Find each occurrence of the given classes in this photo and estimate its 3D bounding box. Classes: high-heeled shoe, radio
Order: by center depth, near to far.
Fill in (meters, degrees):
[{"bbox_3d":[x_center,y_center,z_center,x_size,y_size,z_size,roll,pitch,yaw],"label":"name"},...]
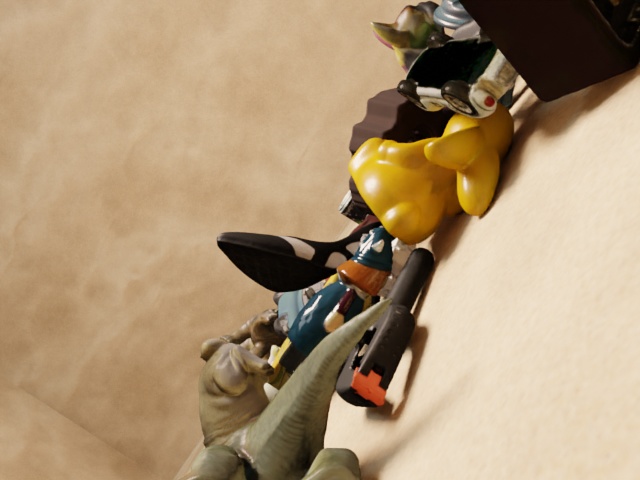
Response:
[{"bbox_3d":[0.202,-0.224,0.409,0.073,0.131,0.229,-13,39,58],"label":"radio"},{"bbox_3d":[-0.001,-0.002,0.661,0.086,0.248,0.145,-39,35,43],"label":"high-heeled shoe"}]

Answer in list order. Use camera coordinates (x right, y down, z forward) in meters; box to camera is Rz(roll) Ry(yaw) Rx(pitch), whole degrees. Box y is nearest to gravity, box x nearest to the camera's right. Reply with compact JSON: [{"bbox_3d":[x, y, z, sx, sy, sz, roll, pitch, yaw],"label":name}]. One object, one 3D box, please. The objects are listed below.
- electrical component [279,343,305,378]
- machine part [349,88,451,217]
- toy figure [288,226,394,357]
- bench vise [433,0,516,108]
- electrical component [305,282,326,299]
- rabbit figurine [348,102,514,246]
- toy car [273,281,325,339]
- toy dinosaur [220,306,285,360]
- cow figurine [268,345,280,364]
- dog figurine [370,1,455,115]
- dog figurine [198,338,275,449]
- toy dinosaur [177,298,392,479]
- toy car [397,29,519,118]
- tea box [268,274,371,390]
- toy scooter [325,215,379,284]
[{"bbox_3d":[-0.007,0.140,0.625,0.047,0.075,0.119,-58,-6,36],"label":"electrical component"},{"bbox_3d":[0.110,-0.112,0.702,0.179,0.056,0.179,-23,-57,-42],"label":"machine part"},{"bbox_3d":[0.029,0.055,0.563,0.154,0.057,0.064,-50,41,-1],"label":"toy figure"},{"bbox_3d":[0.216,-0.252,0.633,0.129,0.224,0.240,-24,-48,-18],"label":"bench vise"},{"bbox_3d":[0.018,0.105,0.828,0.063,0.094,0.021,-18,-36,-26],"label":"electrical component"},{"bbox_3d":[0.125,-0.082,0.556,0.173,0.122,0.162,-37,7,9],"label":"rabbit figurine"},{"bbox_3d":[-0.013,0.120,0.894,0.103,0.109,0.162,-39,13,10],"label":"toy car"},{"bbox_3d":[-0.103,0.217,1.119,0.198,0.105,0.471,-37,-15,-23],"label":"toy dinosaur"},{"bbox_3d":[-0.069,0.230,0.894,0.098,0.068,0.167,-62,-1,-11],"label":"cow figurine"},{"bbox_3d":[0.153,-0.235,0.795,0.191,0.219,0.108,-55,-2,17],"label":"dog figurine"},{"bbox_3d":[-0.121,0.236,0.644,0.190,0.172,0.121,-49,-13,-27],"label":"dog figurine"},{"bbox_3d":[-0.066,0.214,0.403,0.405,0.131,0.192,-50,1,-4],"label":"toy dinosaur"},{"bbox_3d":[0.133,-0.159,0.514,0.073,0.056,0.202,-57,19,8],"label":"toy car"},{"bbox_3d":[0.002,0.130,0.740,0.169,0.068,0.098,-55,1,22],"label":"tea box"},{"bbox_3d":[0.080,0.008,0.801,0.184,0.075,0.135,-53,4,-25],"label":"toy scooter"}]
